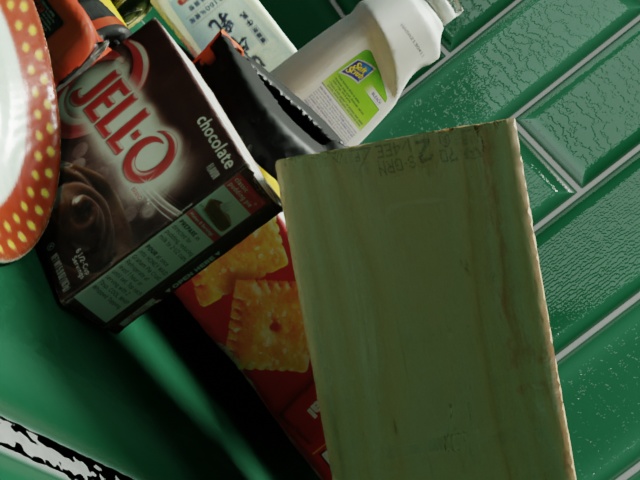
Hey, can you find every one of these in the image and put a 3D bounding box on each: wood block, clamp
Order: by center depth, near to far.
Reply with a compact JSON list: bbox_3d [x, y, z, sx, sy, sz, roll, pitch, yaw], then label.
[{"bbox_3d":[0.046,0.062,0.425,0.091,0.090,0.206,-51,131,-85],"label":"wood block"},{"bbox_3d":[0.006,-0.027,0.554,0.210,0.036,0.164,46,15,3],"label":"clamp"}]

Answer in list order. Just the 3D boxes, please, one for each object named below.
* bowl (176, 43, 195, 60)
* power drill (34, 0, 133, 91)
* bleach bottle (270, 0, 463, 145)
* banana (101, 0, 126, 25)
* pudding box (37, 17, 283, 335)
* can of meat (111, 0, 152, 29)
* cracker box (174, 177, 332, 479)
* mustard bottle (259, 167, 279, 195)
[{"bbox_3d":[-0.097,-0.095,0.950,0.162,0.055,0.162,51,5,-6],"label":"bowl"},{"bbox_3d":[-0.154,-0.126,0.645,0.184,0.057,0.187,49,5,13],"label":"power drill"},{"bbox_3d":[0.007,-0.106,0.834,0.102,0.251,0.068,47,7,-43],"label":"bleach bottle"},{"bbox_3d":[-0.205,-0.203,0.895,0.198,0.037,0.070,54,-15,9],"label":"banana"},{"bbox_3d":[-0.078,-0.029,0.445,0.114,0.090,0.039,56,6,38],"label":"pudding box"},{"bbox_3d":[-0.197,-0.241,0.973,0.084,0.057,0.102,48,-17,-3],"label":"can of meat"},{"bbox_3d":[-0.028,0.027,0.572,0.214,0.072,0.164,52,1,2],"label":"cracker box"},{"bbox_3d":[-0.004,0.000,0.714,0.191,0.058,0.096,29,6,4],"label":"mustard bottle"}]
